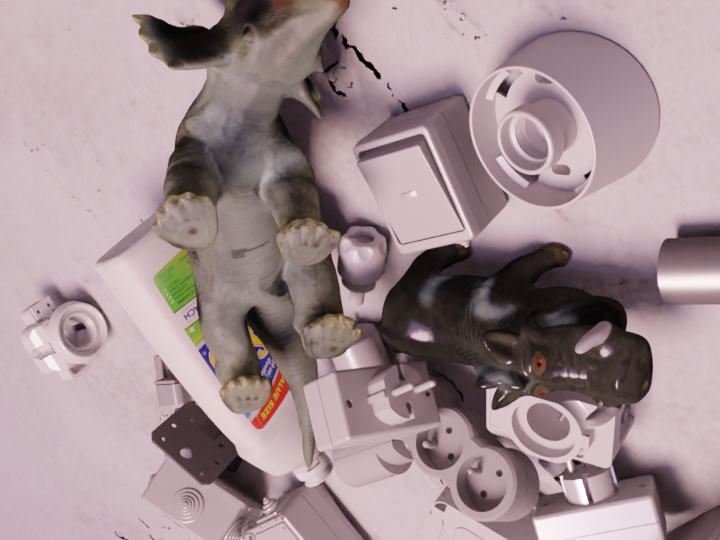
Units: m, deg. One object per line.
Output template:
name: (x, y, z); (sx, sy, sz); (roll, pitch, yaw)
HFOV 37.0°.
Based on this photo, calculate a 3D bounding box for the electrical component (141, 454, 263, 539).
electrical component: (-0.141, 0.211, 0.974); (0.100, 0.048, 0.099); (30, 170, 15)

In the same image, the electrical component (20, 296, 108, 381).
electrical component: (-0.269, 0.060, 0.988); (0.057, 0.058, 0.078); (-18, 107, 44)

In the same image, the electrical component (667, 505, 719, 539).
electrical component: (0.227, 0.199, 0.710); (0.048, 0.100, 0.099); (53, 135, 11)

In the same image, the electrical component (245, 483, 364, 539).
electrical component: (-0.048, 0.230, 0.943); (0.096, 0.061, 0.062); (51, 133, -4)

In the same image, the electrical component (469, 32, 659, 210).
electrical component: (0.117, -0.087, 0.638); (0.099, 0.064, 0.099); (30, 137, 32)

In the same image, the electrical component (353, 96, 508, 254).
electrical component: (0.047, -0.053, 0.693); (0.062, 0.061, 0.096); (-12, 111, 39)

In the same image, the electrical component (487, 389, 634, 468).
electrical component: (0.135, 0.092, 0.731); (0.089, 0.056, 0.050); (14, 125, 27)

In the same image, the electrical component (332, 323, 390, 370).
electrical component: (0.004, 0.077, 0.821); (0.040, 0.040, 0.078); (-7, 114, 37)

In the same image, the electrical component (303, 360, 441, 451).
electrical component: (0.020, 0.086, 0.723); (0.076, 0.083, 0.047); (-30, 69, 48)

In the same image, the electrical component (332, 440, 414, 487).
electrical component: (0.020, 0.142, 0.851); (0.081, 0.043, 0.043); (-27, 101, 42)

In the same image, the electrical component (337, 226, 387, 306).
electrical component: (0.000, 0.000, 0.778); (0.035, 0.035, 0.061); (24, 132, 20)

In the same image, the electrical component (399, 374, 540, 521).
electrical component: (0.077, 0.128, 0.787); (0.138, 0.074, 0.052); (42, 104, 34)

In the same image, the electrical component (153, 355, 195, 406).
electrical component: (-0.140, 0.077, 0.902); (0.058, 0.078, 0.057); (-6, 95, 31)

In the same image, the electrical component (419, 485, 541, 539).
electrical component: (0.109, 0.207, 0.822); (0.113, 0.057, 0.078); (28, 131, 17)

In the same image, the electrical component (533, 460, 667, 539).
electrical component: (0.161, 0.156, 0.744); (0.083, 0.047, 0.075); (-15, 93, 17)
